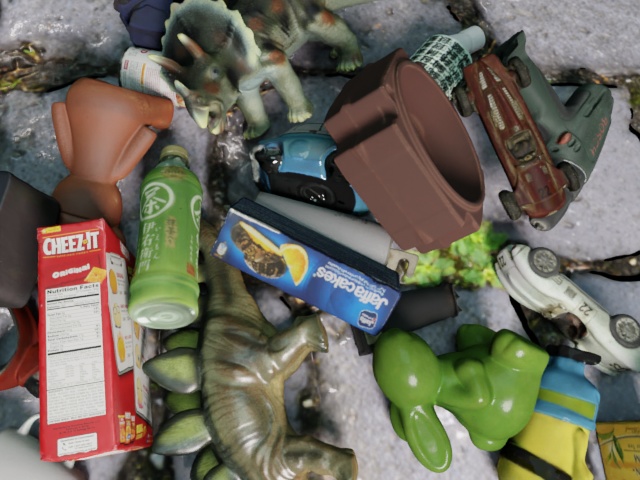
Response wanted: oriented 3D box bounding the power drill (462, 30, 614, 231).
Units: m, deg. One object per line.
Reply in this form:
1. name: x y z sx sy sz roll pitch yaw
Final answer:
1. power drill: 0.281 -0.154 0.698 0.207 0.086 0.232 42 69 -2

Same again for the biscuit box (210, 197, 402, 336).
1. biscuit box: -0.012 0.027 0.583 0.203 0.063 0.059 26 106 -1

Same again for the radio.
1. radio: -0.406 -0.004 0.586 0.230 0.073 0.131 2 67 21

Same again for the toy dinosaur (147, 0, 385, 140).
1. toy dinosaur: -0.050 -0.267 0.674 0.131 0.192 0.405 9 55 47

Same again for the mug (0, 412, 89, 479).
1. mug: -0.287 0.240 0.549 0.107 0.081 0.109 31 67 -4

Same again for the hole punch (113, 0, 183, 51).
1. hole punch: -0.197 -0.285 0.713 0.116 0.142 0.092 -31 97 -7

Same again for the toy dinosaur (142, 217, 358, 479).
1. toy dinosaur: -0.084 0.139 0.581 0.199 0.105 0.471 -14 61 -4

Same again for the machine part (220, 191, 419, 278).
1. machine part: -0.001 -0.002 0.647 0.243 0.079 0.079 15 71 3

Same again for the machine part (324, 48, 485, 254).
1. machine part: 0.107 -0.103 0.615 0.200 0.087 0.201 51 36 -19

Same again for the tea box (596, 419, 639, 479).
1. tea box: 0.362 0.230 0.539 0.068 0.169 0.098 -1 69 -6

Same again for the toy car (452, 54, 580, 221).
1. toy car: 0.228 -0.120 0.629 0.089 0.053 0.202 -24 94 11

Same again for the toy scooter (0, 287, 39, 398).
1. toy scooter: -0.362 0.115 0.586 0.184 0.075 0.135 -10 72 -10

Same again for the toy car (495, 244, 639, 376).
1. toy car: 0.293 0.080 0.637 0.202 0.073 0.056 42 73 11

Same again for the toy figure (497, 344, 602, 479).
1. toy figure: 0.252 0.203 0.590 0.089 0.082 0.180 11 77 20

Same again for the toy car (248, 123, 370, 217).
1. toy car: -0.002 -0.094 0.673 0.162 0.109 0.103 13 57 10

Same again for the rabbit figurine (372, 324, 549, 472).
1. rabbit figurine: 0.129 0.154 0.583 0.170 0.121 0.159 17 92 -13

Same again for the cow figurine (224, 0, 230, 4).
1. cow figurine: -0.088 -0.401 0.772 0.085 0.127 0.195 42 59 10

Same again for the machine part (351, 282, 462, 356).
1. machine part: 0.101 0.088 0.644 0.139 0.039 0.084 -18 64 -7

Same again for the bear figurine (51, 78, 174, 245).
1. bear figurine: -0.260 -0.090 0.650 0.120 0.132 0.195 12 102 -3
